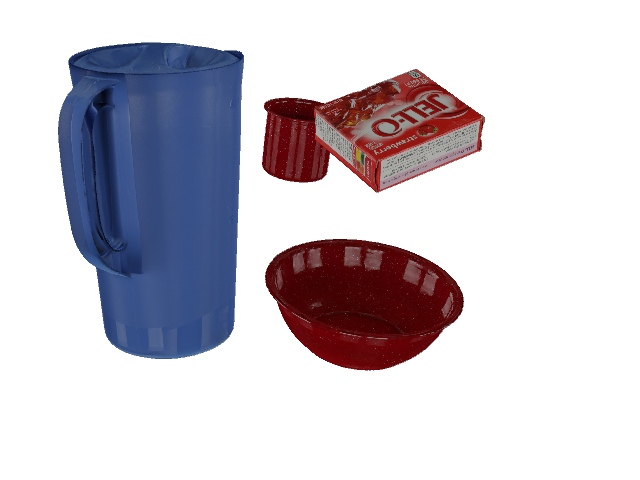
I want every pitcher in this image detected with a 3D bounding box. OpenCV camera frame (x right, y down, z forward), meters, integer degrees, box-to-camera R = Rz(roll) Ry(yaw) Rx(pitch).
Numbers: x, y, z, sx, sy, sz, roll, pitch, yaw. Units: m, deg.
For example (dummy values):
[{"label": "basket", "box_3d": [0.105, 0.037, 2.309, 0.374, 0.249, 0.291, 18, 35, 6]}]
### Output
[{"label": "pitcher", "box_3d": [-0.131, -0.030, 0.845, 0.149, 0.243, 0.145, -6, 21, -17]}]

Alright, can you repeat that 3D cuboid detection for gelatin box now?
[{"label": "gelatin box", "box_3d": [0.052, -0.075, 0.704, 0.089, 0.030, 0.073, -24, 45, -24]}]

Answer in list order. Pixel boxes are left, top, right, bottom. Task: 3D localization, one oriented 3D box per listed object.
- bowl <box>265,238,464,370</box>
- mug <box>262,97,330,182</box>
[{"label": "bowl", "box_3d": [0.033, 0.058, 0.872, 0.162, 0.055, 0.162, 6, 26, -3]}, {"label": "mug", "box_3d": [-0.022, -0.125, 1.312, 0.093, 0.081, 0.117, 18, 25, 21]}]
